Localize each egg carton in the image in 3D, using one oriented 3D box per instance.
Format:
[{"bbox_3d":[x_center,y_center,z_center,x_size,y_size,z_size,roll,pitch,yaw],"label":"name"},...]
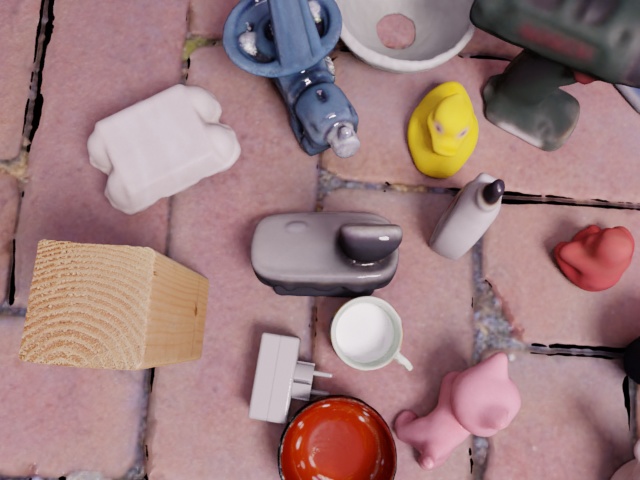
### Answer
[{"bbox_3d":[-0.166,-0.098,0.610,0.150,0.069,0.107,-28,81,-5],"label":"egg carton"}]

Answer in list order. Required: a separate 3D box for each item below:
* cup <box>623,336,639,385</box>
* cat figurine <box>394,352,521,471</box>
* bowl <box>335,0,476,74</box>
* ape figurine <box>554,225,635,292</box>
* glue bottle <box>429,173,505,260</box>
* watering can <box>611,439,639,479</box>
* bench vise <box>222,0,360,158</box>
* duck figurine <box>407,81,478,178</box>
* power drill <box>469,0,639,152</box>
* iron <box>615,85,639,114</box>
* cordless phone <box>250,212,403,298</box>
[{"bbox_3d":[0.356,0.122,0.559,0.117,0.095,0.092,12,80,2],"label":"cup"},{"bbox_3d":[0.136,0.166,0.540,0.128,0.118,0.067,-42,82,-7],"label":"cat figurine"},{"bbox_3d":[0.090,-0.252,0.635,0.167,0.075,0.167,0,80,0],"label":"bowl"},{"bbox_3d":[0.285,0.012,0.580,0.078,0.092,0.076,4,80,1],"label":"ape figurine"},{"bbox_3d":[0.147,-0.030,0.546,0.037,0.173,0.078,27,81,5],"label":"glue bottle"},{"bbox_3d":[0.329,0.249,0.486,0.173,0.194,0.101,34,82,6],"label":"watering can"},{"bbox_3d":[-0.012,-0.190,0.550,0.207,0.220,0.121,43,83,7],"label":"bench vise"},{"bbox_3d":[0.136,-0.126,0.607,0.077,0.086,0.104,12,80,2],"label":"duck figurine"},{"bbox_3d":[0.244,-0.164,0.552,0.229,0.208,0.076,29,81,5],"label":"power drill"},{"bbox_3d":[0.362,-0.264,0.604,0.118,0.141,0.258,-13,80,-2],"label":"iron"},{"bbox_3d":[0.005,0.002,0.534,0.147,0.185,0.094,-3,80,0],"label":"cordless phone"}]
